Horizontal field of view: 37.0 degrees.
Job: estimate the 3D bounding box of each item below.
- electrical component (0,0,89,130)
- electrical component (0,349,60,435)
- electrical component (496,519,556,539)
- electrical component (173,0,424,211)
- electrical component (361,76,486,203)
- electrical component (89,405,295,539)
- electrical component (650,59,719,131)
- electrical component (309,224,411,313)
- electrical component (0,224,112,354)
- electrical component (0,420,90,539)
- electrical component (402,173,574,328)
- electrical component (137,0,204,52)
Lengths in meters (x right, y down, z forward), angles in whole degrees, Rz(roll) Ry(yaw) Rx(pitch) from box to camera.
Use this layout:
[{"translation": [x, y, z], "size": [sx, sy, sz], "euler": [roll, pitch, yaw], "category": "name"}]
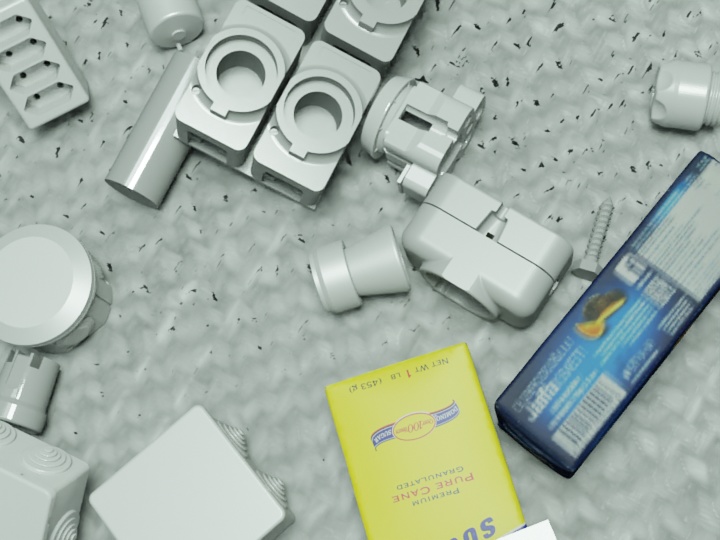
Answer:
[{"translation": [-0.233, -0.156, 0.754], "size": [0.047, 0.083, 0.075], "euler": [-27, 34, 0], "category": "electrical component"}, {"translation": [-0.219, 0.079, 0.698], "size": [0.040, 0.040, 0.046], "euler": [11, 70, 12], "category": "electrical component"}, {"translation": [0.083, 0.237, 0.547], "size": [0.105, 0.060, 0.186], "euler": [-22, 71, 1], "category": "electrical component"}, {"translation": [-0.032, -0.149, 0.706], "size": [0.105, 0.060, 0.186], "euler": [28, 79, -4], "category": "electrical component"}, {"translation": [0.037, -0.090, 0.697], "size": [0.057, 0.058, 0.078], "euler": [29, 81, 12], "category": "electrical component"}, {"translation": [-0.099, 0.145, 0.655], "size": [0.100, 0.048, 0.099], "euler": [-40, 72, -4], "category": "electrical component"}, {"translation": [0.218, -0.109, 0.682], "size": [0.062, 0.043, 0.043], "euler": [9, 76, 11], "category": "electrical component"}, {"translation": [0.000, 0.000, 0.683], "size": [0.055, 0.045, 0.045], "euler": [-17, 72, 4], "category": "electrical component"}, {"translation": [-0.207, 0.014, 0.708], "size": [0.080, 0.051, 0.080], "euler": [-2, 74, 8], "category": "electrical component"}, {"translation": [-0.219, 0.145, 0.656], "size": [0.100, 0.048, 0.099], "euler": [22, 110, 13], "category": "electrical component"}, {"translation": [0.076, -0.008, 0.669], "size": [0.095, 0.053, 0.059], "euler": [32, 81, 16], "category": "electrical component"}, {"translation": [-0.139, -0.195, 0.763], "size": [0.040, 0.040, 0.078], "euler": [-23, 72, 2], "category": "electrical component"}]
